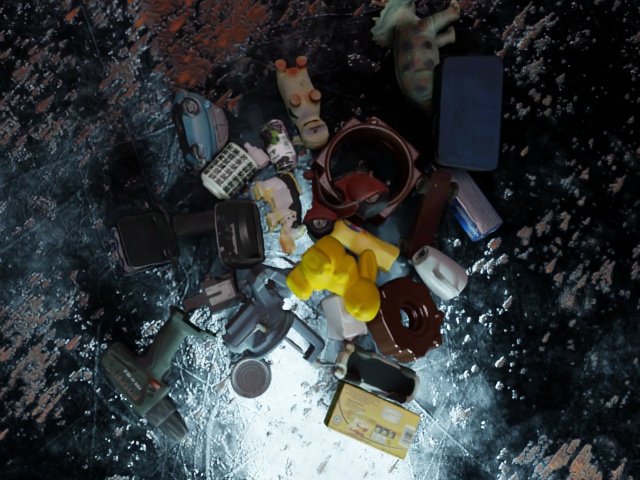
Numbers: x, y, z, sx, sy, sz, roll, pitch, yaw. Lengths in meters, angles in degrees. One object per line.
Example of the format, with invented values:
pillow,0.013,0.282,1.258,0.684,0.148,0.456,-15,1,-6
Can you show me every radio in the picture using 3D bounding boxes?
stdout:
radio,0.300,-0.259,1.109,0.131,0.073,0.229,1,93,-5

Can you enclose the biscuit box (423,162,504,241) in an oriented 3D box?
biscuit box,0.312,-0.097,1.175,0.063,0.059,0.202,-33,86,-10

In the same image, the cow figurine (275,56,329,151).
cow figurine,-0.037,-0.277,1.148,0.085,0.127,0.195,-19,70,-9

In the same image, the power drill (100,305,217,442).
power drill,-0.296,0.249,1.060,0.232,0.086,0.207,38,88,3

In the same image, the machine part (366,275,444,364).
machine part,0.173,0.158,1.089,0.179,0.056,0.179,15,61,-29

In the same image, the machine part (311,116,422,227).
machine part,0.099,-0.147,1.149,0.201,0.087,0.201,41,80,0

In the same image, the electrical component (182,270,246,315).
electrical component,-0.217,0.116,1.097,0.119,0.048,0.075,-25,84,-8

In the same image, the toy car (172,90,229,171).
toy car,-0.243,-0.233,1.122,0.103,0.109,0.161,-17,92,-26

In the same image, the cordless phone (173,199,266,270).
cordless phone,-0.212,-0.005,1.108,0.184,0.088,0.146,-9,80,4

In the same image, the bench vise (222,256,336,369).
bench vise,-0.068,0.163,1.076,0.240,0.129,0.223,45,69,-19

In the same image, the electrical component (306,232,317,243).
electrical component,-0.002,-0.003,1.112,0.021,0.094,0.063,-37,90,-16

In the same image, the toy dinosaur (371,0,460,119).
toy dinosaur,0.225,-0.382,1.187,0.192,0.131,0.404,-11,87,5

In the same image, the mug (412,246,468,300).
mug,0.242,0.068,1.107,0.107,0.110,0.081,40,109,-19

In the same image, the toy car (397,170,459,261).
toy car,0.226,-0.049,1.135,0.089,0.053,0.202,9,106,-15

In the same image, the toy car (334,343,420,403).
toy car,0.116,0.270,1.081,0.201,0.056,0.073,27,78,-22

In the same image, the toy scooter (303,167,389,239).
toy scooter,0.038,-0.093,1.056,0.184,0.075,0.135,-24,73,-10

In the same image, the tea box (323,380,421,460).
tea box,0.103,0.361,1.082,0.170,0.068,0.098,26,79,0

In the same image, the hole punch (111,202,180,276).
hole punch,-0.356,0.007,1.090,0.116,0.092,0.142,-12,79,-37

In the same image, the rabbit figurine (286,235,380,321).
rabbit figurine,0.045,0.080,1.014,0.173,0.162,0.121,42,122,13

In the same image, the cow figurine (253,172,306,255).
cow figurine,-0.069,-0.056,1.130,0.098,0.068,0.167,-22,86,-16
